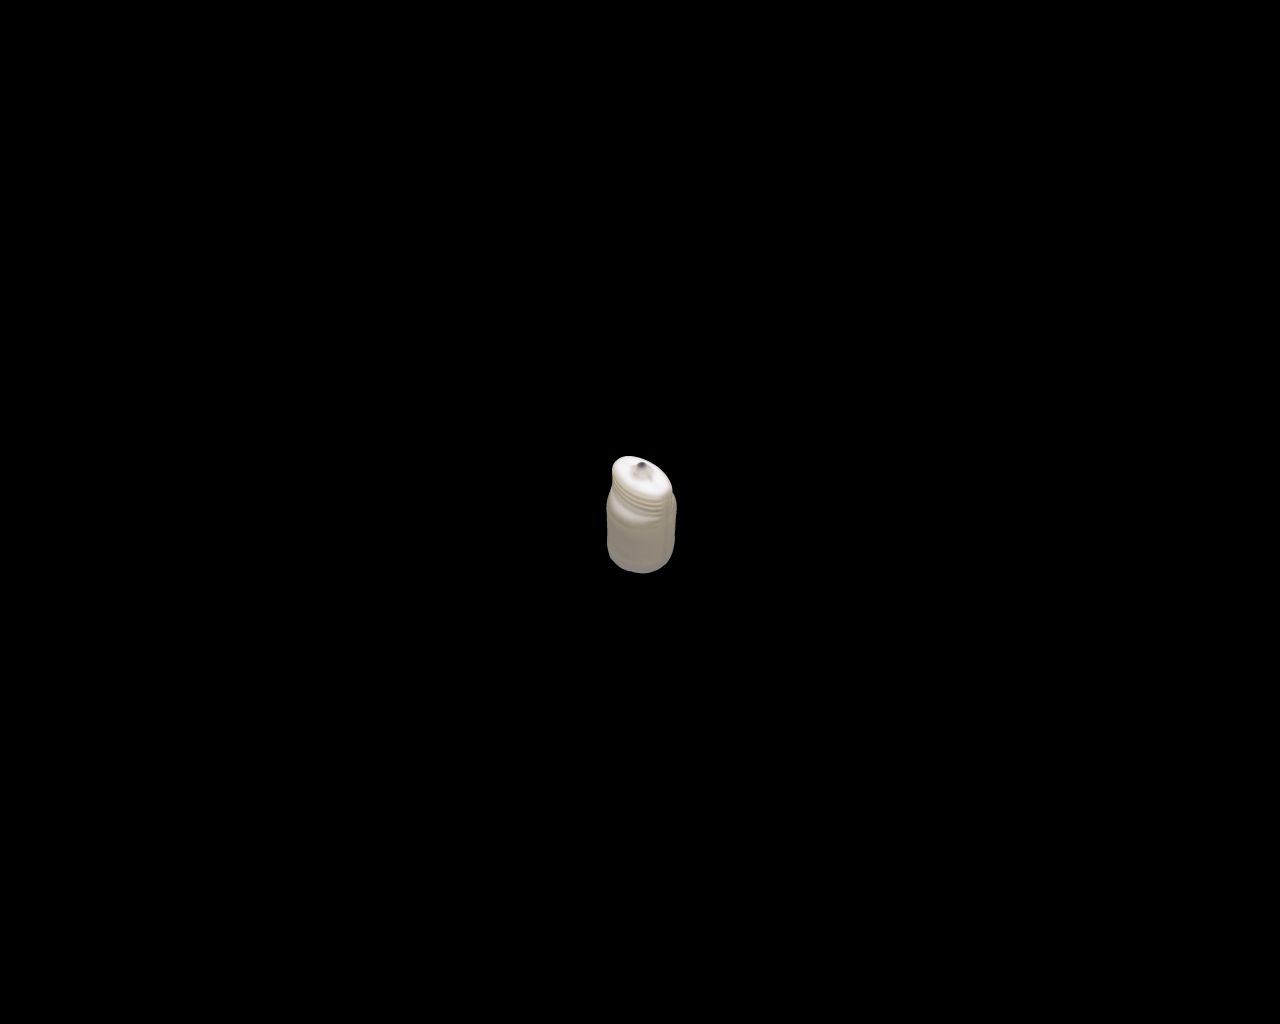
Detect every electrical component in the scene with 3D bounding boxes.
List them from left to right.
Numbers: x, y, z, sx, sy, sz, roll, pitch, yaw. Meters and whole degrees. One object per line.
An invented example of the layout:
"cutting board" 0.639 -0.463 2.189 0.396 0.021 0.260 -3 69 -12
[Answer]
"electrical component" 0.001 -0.003 0.650 0.043 0.043 0.080 0 -40 0
